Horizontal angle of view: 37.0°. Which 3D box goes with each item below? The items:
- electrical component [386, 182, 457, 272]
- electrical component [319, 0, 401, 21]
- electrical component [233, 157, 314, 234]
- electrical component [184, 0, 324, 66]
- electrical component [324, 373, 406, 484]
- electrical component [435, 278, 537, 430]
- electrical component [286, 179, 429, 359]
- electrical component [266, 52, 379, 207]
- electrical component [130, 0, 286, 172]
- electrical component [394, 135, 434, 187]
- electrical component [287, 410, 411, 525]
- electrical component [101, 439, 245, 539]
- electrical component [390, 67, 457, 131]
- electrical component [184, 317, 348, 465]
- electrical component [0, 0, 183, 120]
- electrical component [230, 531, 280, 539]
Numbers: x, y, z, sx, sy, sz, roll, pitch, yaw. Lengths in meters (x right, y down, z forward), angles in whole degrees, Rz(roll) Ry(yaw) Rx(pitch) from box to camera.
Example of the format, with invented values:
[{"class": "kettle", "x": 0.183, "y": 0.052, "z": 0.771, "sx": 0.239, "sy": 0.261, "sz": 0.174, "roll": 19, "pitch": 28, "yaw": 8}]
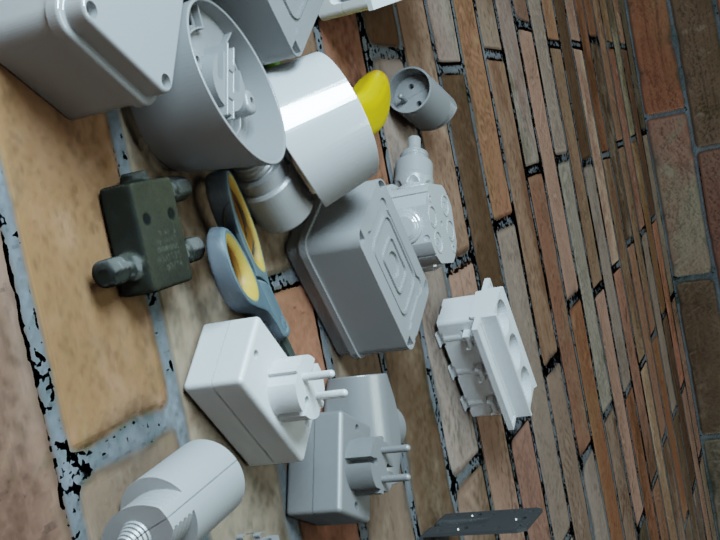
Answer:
[{"class": "electrical component", "x": 0.046, "y": -0.035, "z": 0.905, "sx": 0.080, "sy": 0.051, "sz": 0.080, "roll": -9, "pitch": 90, "yaw": -67}, {"class": "electrical component", "x": 0.023, "y": -0.277, "z": 0.884, "sx": 0.186, "sy": 0.060, "sz": 0.105, "roll": -34, "pitch": 114, "yaw": -49}, {"class": "electrical component", "x": -0.060, "y": -0.057, "z": 0.680, "sx": 0.078, "sy": 0.040, "sz": 0.040, "roll": 57, "pitch": 32, "yaw": -43}, {"class": "electrical component", "x": -0.067, "y": -0.187, "z": 0.690, "sx": 0.113, "sy": 0.057, "sz": 0.078, "roll": -75, "pitch": 147, "yaw": -44}, {"class": "electrical component", "x": 0.009, "y": 0.115, "z": 0.773, "sx": 0.079, "sy": 0.043, "sz": 0.077, "roll": 11, "pitch": 71, "yaw": -66}, {"class": "electrical component", "x": 0.119, "y": 0.081, "z": 1.018, "sx": 0.078, "sy": 0.063, "sz": 0.121, "roll": -68, "pitch": 142, "yaw": -51}, {"class": "electrical component", "x": 0.000, "y": 0.000, "z": 0.778, "sx": 0.078, "sy": 0.057, "sz": 0.113, "roll": -70, "pitch": 143, "yaw": -47}, {"class": "electrical component", "x": -0.032, "y": -0.091, "z": 0.704, "sx": 0.099, "sy": 0.064, "sz": 0.099, "roll": 57, "pitch": -13, "yaw": 22}, {"class": "electrical component", "x": -0.085, "y": -0.103, "z": 0.608, "sx": 0.099, "sy": 0.064, "sz": 0.099, "roll": -9, "pitch": 90, "yaw": -67}, {"class": "electrical component", "x": 0.048, "y": -0.092, "z": 0.954, "sx": 0.035, "sy": 0.035, "sz": 0.061, "roll": 50, "pitch": 35, "yaw": -51}, {"class": "electrical component", "x": -0.003, "y": 0.128, "z": 0.697, "sx": 0.047, "sy": 0.077, "sz": 0.065, "roll": 40, "pitch": 46, "yaw": -57}, {"class": "electrical component", "x": -0.094, "y": 0.118, "z": 0.530, "sx": 0.081, "sy": 0.043, "sz": 0.043, "roll": -32, "pitch": 111, "yaw": -65}, {"class": "electrical component", "x": 0.060, "y": -0.153, "z": 0.993, "sx": 0.081, "sy": 0.043, "sz": 0.043, "roll": 24, "pitch": 60, "yaw": -63}, {"class": "electrical component", "x": -0.045, "y": 0.069, "z": 0.622, "sx": 0.083, "sy": 0.076, "sz": 0.047, "roll": 59, "pitch": 31, "yaw": -41}, {"class": "electrical component", "x": -0.130, "y": -0.141, "z": 0.527, "sx": 0.078, "sy": 0.057, "sz": 0.113, "roll": 44, "pitch": 43, "yaw": -55}, {"class": "electrical component", "x": -0.062, "y": 0.180, "z": 0.585, "sx": 0.081, "sy": 0.042, "sz": 0.063, "roll": -18, "pitch": 96, "yaw": -68}]
